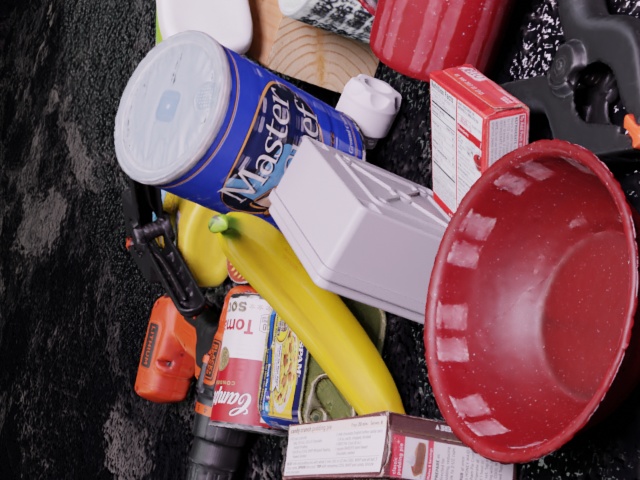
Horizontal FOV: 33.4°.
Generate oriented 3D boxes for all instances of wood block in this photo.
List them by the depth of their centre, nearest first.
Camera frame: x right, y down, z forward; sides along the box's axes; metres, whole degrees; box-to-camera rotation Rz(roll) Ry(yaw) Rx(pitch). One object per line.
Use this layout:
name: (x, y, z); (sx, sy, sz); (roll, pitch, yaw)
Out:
wood block: (-0.026, -0.192, 0.889); (0.206, 0.090, 0.091); (43, 115, 61)

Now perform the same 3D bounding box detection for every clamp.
clamp: (0.143, -0.100, 0.570); (0.172, 0.039, 0.120); (-129, 47, -58)
clamp: (-0.154, -0.018, 0.966); (0.210, 0.036, 0.164); (-174, 68, -72)

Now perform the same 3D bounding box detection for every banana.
banana: (-0.009, 0.048, 0.673); (0.037, 0.197, 0.069); (-33, 23, 20)

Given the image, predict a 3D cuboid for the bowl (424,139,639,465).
bowl: (0.120, 0.034, 0.539); (0.162, 0.055, 0.162); (-36, 48, 53)

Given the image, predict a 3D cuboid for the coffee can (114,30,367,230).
coffee can: (-0.051, -0.065, 0.717); (0.103, 0.140, 0.103); (-17, 63, 37)

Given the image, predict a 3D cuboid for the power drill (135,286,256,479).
power drill: (-0.104, 0.125, 0.940); (0.188, 0.057, 0.184); (8, 82, 61)

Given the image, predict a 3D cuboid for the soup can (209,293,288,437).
soup can: (-0.044, 0.097, 0.820); (0.069, 0.068, 0.102); (-13, 66, 61)

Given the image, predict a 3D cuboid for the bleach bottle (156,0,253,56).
bleach bottle: (-0.110, -0.116, 0.888); (0.251, 0.068, 0.102); (111, 153, -56)

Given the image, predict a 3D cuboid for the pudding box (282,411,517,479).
pudding box: (0.044, 0.125, 0.608); (0.114, 0.089, 0.039); (-26, 55, 57)

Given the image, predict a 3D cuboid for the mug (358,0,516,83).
mug: (0.068, -0.153, 0.663); (0.117, 0.093, 0.082); (28, 125, 21)

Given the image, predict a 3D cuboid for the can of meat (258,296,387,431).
can of meat: (-0.002, 0.089, 0.753); (0.084, 0.057, 0.102); (-11, 69, 63)

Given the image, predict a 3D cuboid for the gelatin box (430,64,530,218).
gelatin box: (0.092, -0.049, 0.623); (0.073, 0.030, 0.089); (-125, 27, -56)

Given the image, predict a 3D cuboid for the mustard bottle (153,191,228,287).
mustard bottle: (-0.133, -0.027, 1.059); (0.192, 0.058, 0.096); (-142, 57, -61)
